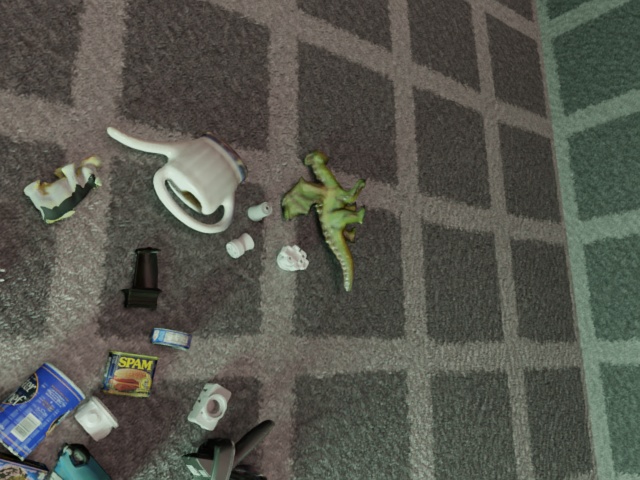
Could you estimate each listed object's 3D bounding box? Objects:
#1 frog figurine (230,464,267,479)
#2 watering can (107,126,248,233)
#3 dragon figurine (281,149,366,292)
[{"bbox_3d":[-0.181,0.590,1.148,0.139,0.123,0.156,-37,138,-45],"label":"frog figurine"},{"bbox_3d":[-0.313,-0.180,1.227,0.344,0.103,0.229,50,54,-16],"label":"watering can"},{"bbox_3d":[0.004,-0.073,1.460,0.242,0.120,0.417,11,69,-16],"label":"dragon figurine"}]
